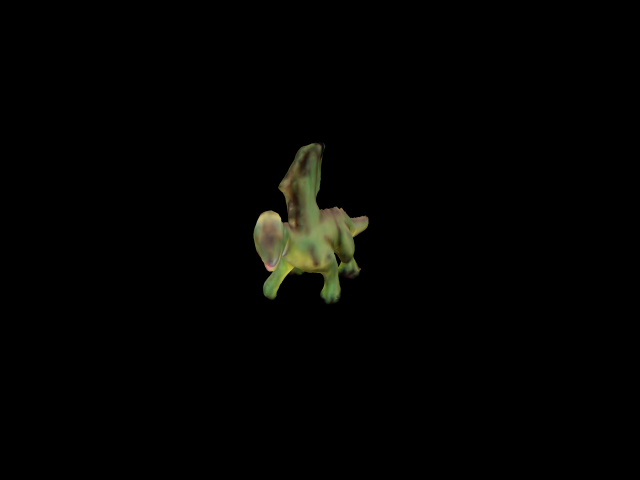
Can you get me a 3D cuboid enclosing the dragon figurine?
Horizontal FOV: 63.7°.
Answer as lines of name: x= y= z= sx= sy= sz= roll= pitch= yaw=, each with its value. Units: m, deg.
dragon figurine: x=0.003 y=-0.043 z=0.850 sx=0.122 sy=0.238 sz=0.418 roll=11 pitch=31 yaw=20
